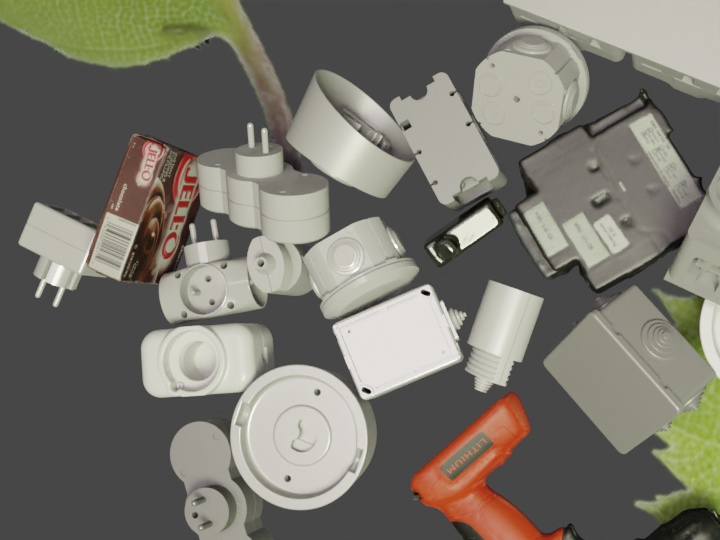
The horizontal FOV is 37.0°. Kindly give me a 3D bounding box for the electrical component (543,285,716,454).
[{"bbox_3d":[0.188,0.069,0.754,0.048,0.099,0.099,-33,75,-28],"label":"electrical component"}]

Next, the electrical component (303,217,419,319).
[{"bbox_3d":[0.000,0.000,0.818,0.080,0.080,0.051,-30,75,12],"label":"electrical component"}]

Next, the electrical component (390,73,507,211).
[{"bbox_3d":[0.069,-0.095,0.816,0.050,0.056,0.089,-29,80,12],"label":"electrical component"}]

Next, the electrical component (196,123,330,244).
[{"bbox_3d":[-0.076,-0.075,0.821,0.138,0.052,0.073,25,125,46],"label":"electrical component"}]

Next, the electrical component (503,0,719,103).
[{"bbox_3d":[0.214,-0.200,0.780,0.186,0.060,0.105,26,94,15],"label":"electrical component"}]

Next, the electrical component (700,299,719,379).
[{"bbox_3d":[0.291,0.041,0.745,0.108,0.060,0.108,-1,86,15],"label":"electrical component"}]

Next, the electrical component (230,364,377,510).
[{"bbox_3d":[-0.039,0.126,0.830,0.108,0.060,0.108,-1,87,15],"label":"electrical component"}]

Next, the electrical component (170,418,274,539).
[{"bbox_3d":[-0.113,0.186,0.840,0.052,0.074,0.138,-19,82,14],"label":"electrical component"}]

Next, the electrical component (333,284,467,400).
[{"bbox_3d":[0.037,0.053,0.817,0.096,0.061,0.061,-24,82,5],"label":"electrical component"}]

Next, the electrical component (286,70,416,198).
[{"bbox_3d":[-0.006,-0.101,0.817,0.099,0.099,0.064,35,102,14],"label":"electrical component"}]

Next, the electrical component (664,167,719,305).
[{"bbox_3d":[0.290,-0.055,0.704,0.105,0.060,0.186,27,61,15],"label":"electrical component"}]

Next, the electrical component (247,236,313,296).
[{"bbox_3d":[-0.063,-0.003,0.834,0.043,0.081,0.043,-1,87,15],"label":"electrical component"}]

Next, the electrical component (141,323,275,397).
[{"bbox_3d":[-0.123,0.072,0.857,0.095,0.059,0.053,-6,85,15],"label":"electrical component"}]

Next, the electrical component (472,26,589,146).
[{"bbox_3d":[0.124,-0.134,0.791,0.080,0.051,0.080,15,125,22],"label":"electrical component"}]

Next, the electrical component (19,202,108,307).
[{"bbox_3d":[-0.249,-0.008,0.903,0.066,0.047,0.076,25,94,16],"label":"electrical component"}]

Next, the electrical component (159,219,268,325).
[{"bbox_3d":[-0.121,-0.001,0.868,0.077,0.044,0.079,-11,85,14],"label":"electrical component"}]

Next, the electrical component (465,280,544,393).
[{"bbox_3d":[0.104,0.052,0.804,0.043,0.043,0.081,20,92,16],"label":"electrical component"}]
